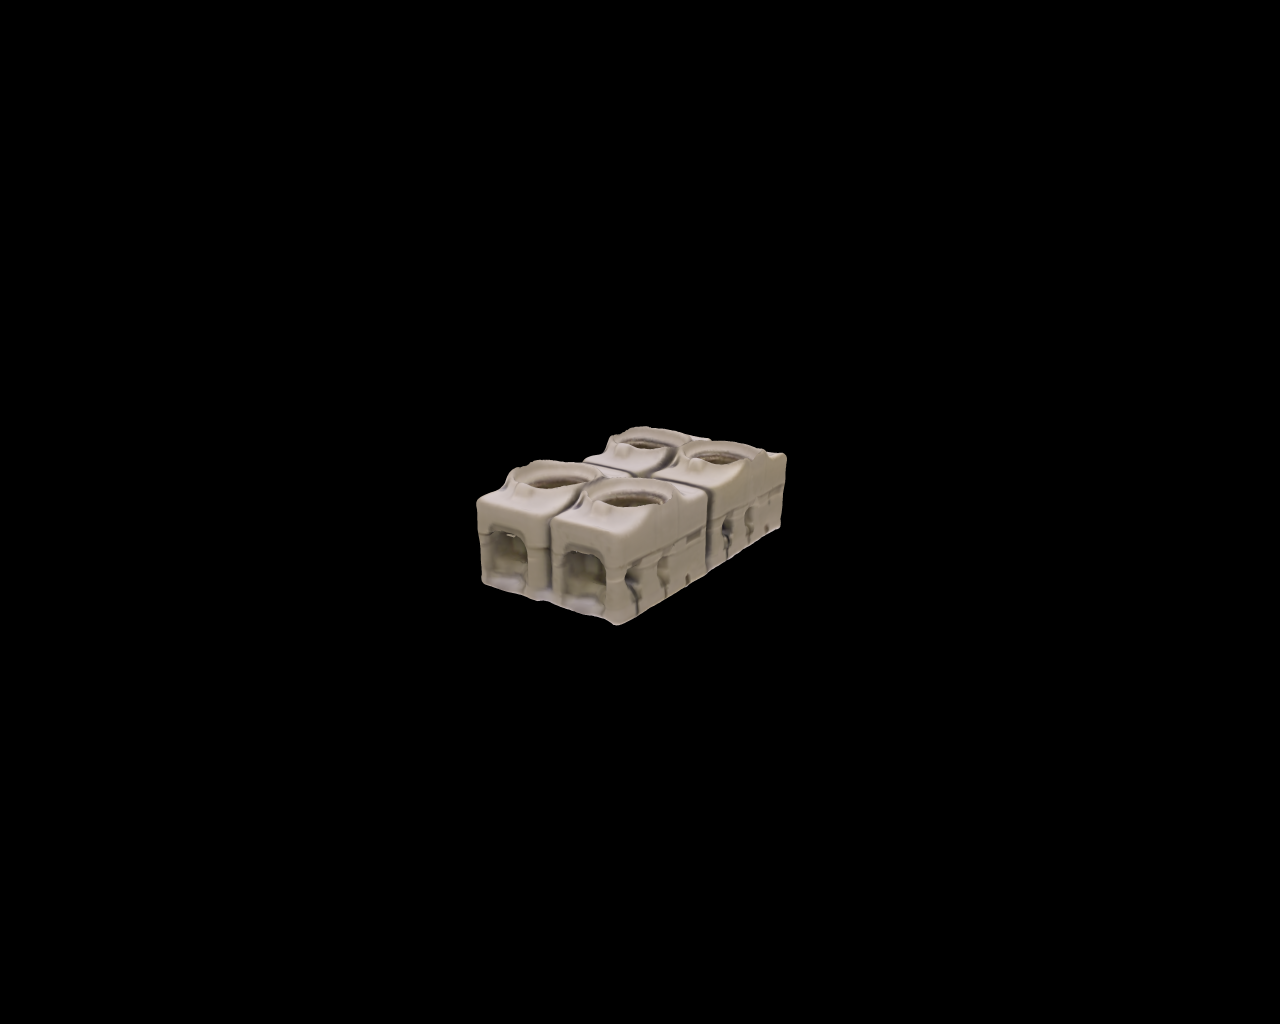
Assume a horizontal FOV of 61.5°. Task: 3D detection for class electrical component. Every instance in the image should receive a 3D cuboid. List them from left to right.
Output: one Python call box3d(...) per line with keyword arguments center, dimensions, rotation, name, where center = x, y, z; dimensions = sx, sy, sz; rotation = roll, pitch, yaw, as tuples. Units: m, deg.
box3d(center=(0.001, -0.003, 0.650), dimensions=(0.105, 0.060, 0.186), rotation=(14, 24, 33), name="electrical component")
